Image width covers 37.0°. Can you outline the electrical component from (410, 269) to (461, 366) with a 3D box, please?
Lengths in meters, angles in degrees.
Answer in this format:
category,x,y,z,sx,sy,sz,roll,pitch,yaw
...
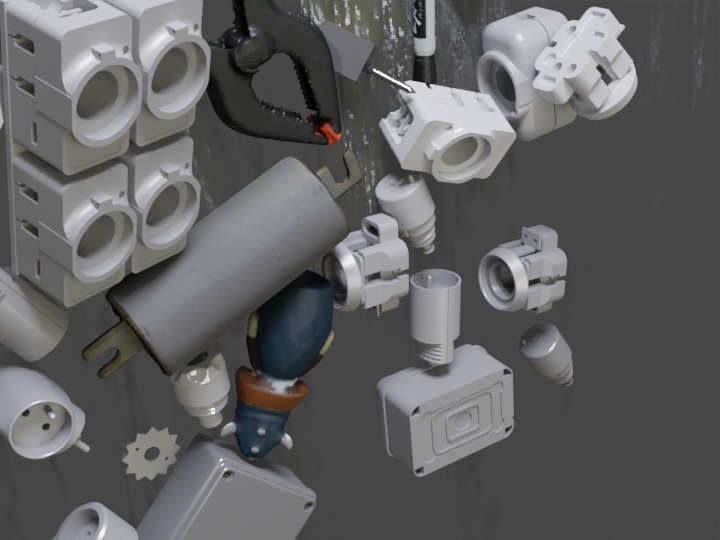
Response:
category,x,y,z,sx,sy,sz,roll,pitch,yaw
electrical component,0.064,0.045,0.923,0.043,0.043,0.081,-15,118,-28

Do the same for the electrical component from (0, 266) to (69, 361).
category,x,y,z,sx,sy,sz,roll,pitch,yaw
electrical component,-0.237,0.021,0.711,0.043,0.043,0.081,-47,128,-7

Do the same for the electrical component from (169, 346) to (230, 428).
category,x,y,z,sx,sy,sz,roll,pitch,yaw
electrical component,-0.120,0.091,0.822,0.043,0.043,0.062,-24,123,-23

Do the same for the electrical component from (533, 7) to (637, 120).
category,x,y,z,sx,sy,sz,roll,pitch,yaw
electrical component,0.178,-0.153,0.830,0.057,0.058,0.078,39,87,-36

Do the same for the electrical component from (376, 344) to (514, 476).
category,x,y,z,sx,sy,sz,roll,pitch,yaw
electrical component,0.076,0.122,0.956,0.113,0.057,0.078,-19,120,-26

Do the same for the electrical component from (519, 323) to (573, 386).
category,x,y,z,sx,sy,sz,roll,pitch,yaw
electrical component,0.182,0.084,1.021,0.040,0.040,0.078,-45,128,-9

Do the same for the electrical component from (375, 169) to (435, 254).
category,x,y,z,sx,sy,sz,roll,pitch,yaw
electrical component,0.042,-0.045,0.870,0.040,0.040,0.078,-38,127,-14

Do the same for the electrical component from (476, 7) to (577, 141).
category,x,y,z,sx,sy,sz,roll,pitch,yaw
electrical component,0.134,-0.157,0.872,0.059,0.054,0.095,-25,122,-23

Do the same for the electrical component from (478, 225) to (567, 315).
category,x,y,z,sx,sy,sz,roll,pitch,yaw
electrical component,0.142,0.004,0.949,0.057,0.058,0.078,-15,119,-31

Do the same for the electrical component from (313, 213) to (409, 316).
category,x,y,z,sx,sy,sz,roll,pitch,yaw
electrical component,0.000,0.000,0.852,0.057,0.058,0.078,-17,119,-30

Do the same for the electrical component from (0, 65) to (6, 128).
category,x,y,z,sx,sy,sz,roll,pitch,yaw
electrical component,-0.286,-0.106,0.610,0.150,0.062,0.089,24,96,-38

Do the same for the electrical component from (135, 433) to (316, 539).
category,x,y,z,sx,sy,sz,roll,pitch,yaw
electrical component,-0.109,0.202,0.870,0.109,0.056,0.108,31,92,-39

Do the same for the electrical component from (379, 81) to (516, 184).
category,x,y,z,sx,sy,sz,roll,pitch,yaw
electrical component,0.070,-0.106,0.841,0.089,0.055,0.050,3,135,-34

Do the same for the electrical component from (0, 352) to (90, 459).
category,x,y,z,sx,sy,sz,roll,pitch,yaw
electrical component,-0.217,0.101,0.739,0.043,0.077,0.079,-48,129,-7

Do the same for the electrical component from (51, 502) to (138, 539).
category,x,y,z,sx,sy,sz,roll,pitch,yaw
electrical component,-0.221,0.249,0.818,0.138,0.052,0.073,-46,128,-8

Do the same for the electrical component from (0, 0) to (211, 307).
category,x,y,z,sx,sy,sz,roll,pitch,yaw
electrical component,-0.155,-0.079,0.662,0.105,0.060,0.186,-32,143,-43
